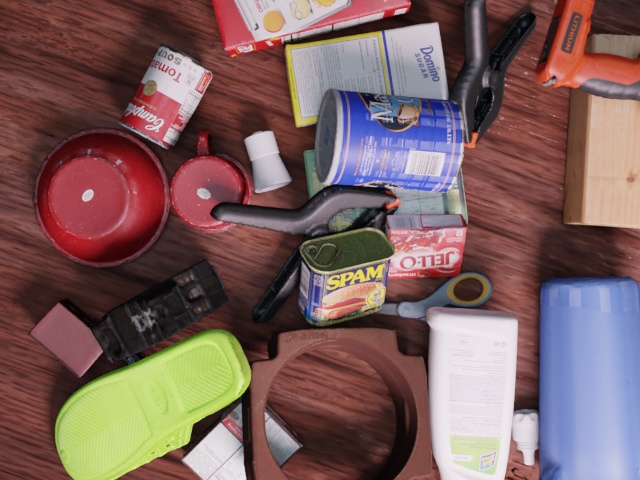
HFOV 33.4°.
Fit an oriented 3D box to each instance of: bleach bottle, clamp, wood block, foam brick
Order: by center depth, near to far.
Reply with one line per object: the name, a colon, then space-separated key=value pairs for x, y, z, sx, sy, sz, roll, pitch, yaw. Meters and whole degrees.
bleach bottle: x=0.159 y=0.203 z=1.176 sx=0.102 sy=0.068 sz=0.251 roll=4 pitch=93 yaw=0
clamp: x=-0.008 y=0.001 z=1.191 sx=0.209 sy=0.036 sz=0.164 roll=-18 pitch=126 yaw=-12
wood block: x=0.331 y=-0.118 z=1.191 sx=0.091 sy=0.090 sz=0.206 roll=3 pitch=91 yaw=-1
clamp: x=0.191 y=-0.190 z=1.202 sx=0.120 sy=0.039 sz=0.171 roll=-3 pitch=112 yaw=-37
foam brick: x=-0.281 y=0.110 z=1.213 sx=0.078 sy=0.053 sz=0.051 roll=40 pitch=91 yaw=-2

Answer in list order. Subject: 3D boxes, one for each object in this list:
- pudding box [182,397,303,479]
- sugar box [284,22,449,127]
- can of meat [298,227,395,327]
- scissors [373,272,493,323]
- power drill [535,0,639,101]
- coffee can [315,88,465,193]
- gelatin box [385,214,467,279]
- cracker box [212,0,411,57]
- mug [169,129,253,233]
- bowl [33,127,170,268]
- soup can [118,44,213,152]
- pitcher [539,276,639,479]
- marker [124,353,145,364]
pudding box: x=-0.088 y=0.241 z=1.222 sx=0.113 sy=0.039 sz=0.090 roll=-45 pitch=92 yaw=1
sugar box: x=0.052 y=-0.187 z=1.211 sx=0.176 sy=0.048 sz=0.093 roll=-8 pitch=93 yaw=-3
can of meat: x=0.027 y=0.042 z=1.176 sx=0.102 sy=0.057 sz=0.084 roll=-13 pitch=132 yaw=-22
scissors: x=0.112 y=0.064 z=1.231 sx=0.201 sy=0.016 sz=0.096 roll=20 pitch=89 yaw=-1
power drill: x=0.334 y=-0.202 z=1.114 sx=0.187 sy=0.057 sz=0.184 roll=18 pitch=91 yaw=-2
coffee can: x=0.073 y=-0.107 z=1.156 sx=0.140 sy=0.103 sz=0.103 roll=3 pitch=91 yaw=-12
gelatin box: x=0.117 y=0.008 z=1.201 sx=0.089 sy=0.030 sz=0.073 roll=-1 pitch=129 yaw=-4
cracker box: x=-0.021 y=-0.311 z=1.195 sx=0.213 sy=0.072 sz=0.164 roll=-14 pitch=90 yaw=1
mug: x=-0.124 y=-0.065 z=1.194 sx=0.093 sy=0.081 sz=0.117 roll=-3 pitch=91 yaw=0
bowl: x=-0.253 y=-0.048 z=1.201 sx=0.162 sy=0.055 sz=0.162 roll=0 pitch=92 yaw=5
soup can: x=-0.172 y=-0.160 z=1.199 sx=0.068 sy=0.068 sz=0.102 roll=29 pitch=91 yaw=-1
pitcher: x=0.312 y=0.163 z=1.187 sx=0.145 sy=0.149 sz=0.243 roll=-3 pitch=88 yaw=15
marker: x=-0.187 y=0.163 z=1.230 sx=0.121 sy=0.020 sz=0.020 roll=45 pitch=91 yaw=-1
